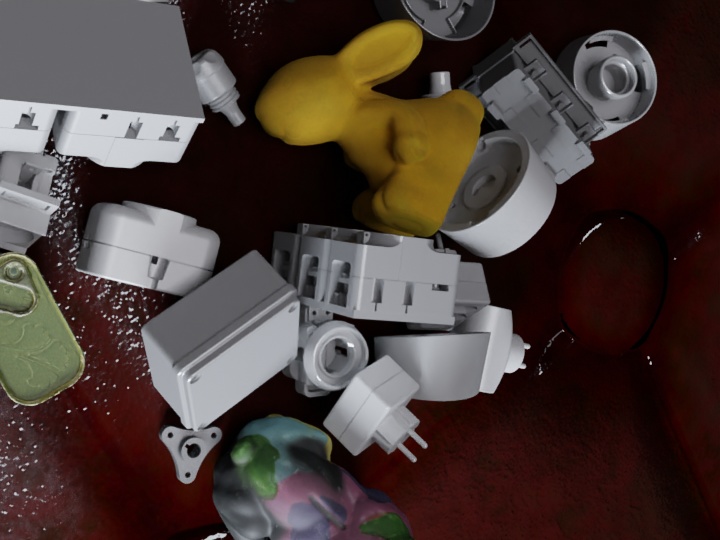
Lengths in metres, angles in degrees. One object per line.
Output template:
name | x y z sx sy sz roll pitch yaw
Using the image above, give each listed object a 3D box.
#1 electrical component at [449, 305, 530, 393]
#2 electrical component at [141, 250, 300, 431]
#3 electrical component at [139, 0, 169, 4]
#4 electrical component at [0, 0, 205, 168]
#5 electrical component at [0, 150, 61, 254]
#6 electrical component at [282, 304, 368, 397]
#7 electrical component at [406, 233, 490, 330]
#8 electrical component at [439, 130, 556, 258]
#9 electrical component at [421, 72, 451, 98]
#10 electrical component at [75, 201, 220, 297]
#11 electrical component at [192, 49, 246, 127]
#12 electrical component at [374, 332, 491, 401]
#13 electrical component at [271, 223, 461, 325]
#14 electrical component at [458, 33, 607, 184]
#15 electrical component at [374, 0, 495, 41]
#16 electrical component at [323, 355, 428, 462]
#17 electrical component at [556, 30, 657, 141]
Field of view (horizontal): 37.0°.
electrical component | 0.123 0.073 0.985 0.079 0.044 0.077 13 88 -30
electrical component | -0.103 0.055 0.815 0.109 0.108 0.056 -36 69 -22
electrical component | -0.183 -0.229 0.780 0.079 0.044 0.077 -13 101 -28
electrical component | -0.212 -0.133 0.734 0.186 0.060 0.105 1 57 -30
electrical component | -0.241 -0.051 0.752 0.042 0.081 0.063 21 62 -30
electrical component | -0.029 0.068 0.891 0.058 0.057 0.078 -2 96 -30
electrical component | 0.070 0.006 0.942 0.047 0.066 0.076 3 64 -30
electrical component | 0.120 -0.061 0.937 0.060 0.108 0.108 40 75 -33
electrical component | 0.071 -0.140 0.935 0.043 0.043 0.062 -7 98 -29
electrical component | -0.158 -0.017 0.810 0.095 0.054 0.059 15 87 -30
electrical component | -0.111 -0.139 0.837 0.035 0.035 0.061 -43 116 -19
electrical component | 0.060 0.074 0.919 0.099 0.099 0.064 -2 102 -30
electrical component | 0.000 0.000 0.846 0.089 0.150 0.061 5 93 -30
electrical component | 0.158 -0.140 0.966 0.079 0.063 0.121 -35 118 22
electrical component | 0.061 -0.240 0.908 0.099 0.064 0.099 -3 97 -30
electrical component | 0.022 0.122 0.870 0.077 0.065 0.047 43 37 15
electrical component | 0.231 -0.177 1.025 0.099 0.064 0.099 1 86 -19
